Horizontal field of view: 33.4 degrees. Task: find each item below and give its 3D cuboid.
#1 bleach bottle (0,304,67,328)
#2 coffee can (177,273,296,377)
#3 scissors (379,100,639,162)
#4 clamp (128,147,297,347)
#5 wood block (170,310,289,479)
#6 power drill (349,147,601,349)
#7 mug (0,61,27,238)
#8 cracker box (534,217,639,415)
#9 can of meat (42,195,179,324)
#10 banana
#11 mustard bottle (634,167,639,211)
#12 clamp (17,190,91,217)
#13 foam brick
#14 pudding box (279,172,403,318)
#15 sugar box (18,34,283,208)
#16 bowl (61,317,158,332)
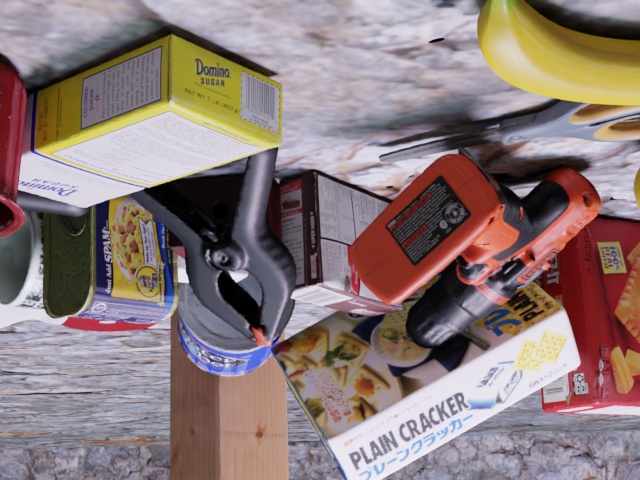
[{"bbox_3d":[-0.289,0.035,0.852,0.250,0.103,0.068,10,128,-37],"label":"bleach bottle"},{"bbox_3d":[-0.080,0.064,0.979,0.102,0.103,0.140,0,164,-8],"label":"coffee can"},{"bbox_3d":[0.145,-0.069,0.701,0.202,0.016,0.096,-16,159,40],"label":"scissors"},{"bbox_3d":[-0.073,-0.001,0.732,0.120,0.039,0.171,3,123,21],"label":"clamp"},{"bbox_3d":[-0.094,0.152,1.096,0.090,0.206,0.090,12,158,-39],"label":"wood block"},{"bbox_3d":[0.099,0.011,0.754,0.185,0.057,0.187,-46,155,19],"label":"power drill"},{"bbox_3d":[-0.215,-0.054,0.576,0.117,0.081,0.093,7,159,-17],"label":"mug"},{"bbox_3d":[0.294,0.072,0.950,0.213,0.164,0.072,6,164,-27],"label":"cracker box"},{"bbox_3d":[-0.152,0.010,0.784,0.058,0.102,0.083,-15,162,40],"label":"can of meat"},{"bbox_3d":[0.154,-0.097,0.566,0.197,0.037,0.070,6,163,-28],"label":"banana"},{"bbox_3d":[0.269,-0.038,0.730,0.096,0.058,0.191,-22,159,31],"label":"mustard bottle"},{"bbox_3d":[-0.282,-0.038,0.710,0.209,0.036,0.165,16,160,-42],"label":"clamp"},{"bbox_3d":[-0.068,-0.015,0.793,0.078,0.053,0.051,-5,164,9],"label":"foam brick"},{"bbox_3d":[0.018,0.006,0.811,0.039,0.090,0.113,-15,160,33],"label":"pudding box"},{"bbox_3d":[-0.116,-0.065,0.630,0.177,0.048,0.093,-10,162,37],"label":"sugar box"},{"bbox_3d":[-0.199,0.051,1.005,0.162,0.055,0.162,-2,164,-1],"label":"bowl"}]
